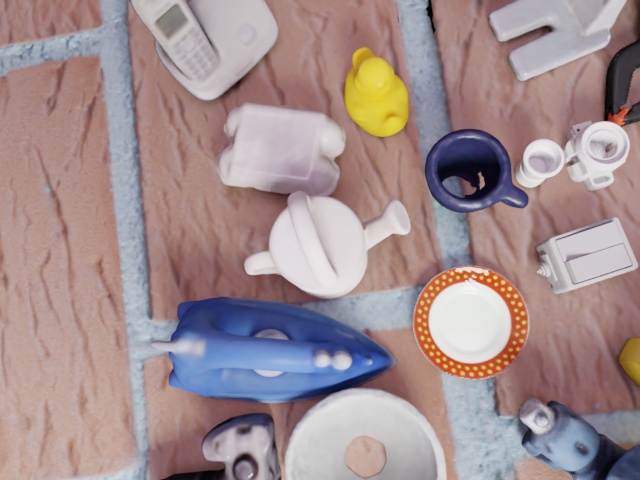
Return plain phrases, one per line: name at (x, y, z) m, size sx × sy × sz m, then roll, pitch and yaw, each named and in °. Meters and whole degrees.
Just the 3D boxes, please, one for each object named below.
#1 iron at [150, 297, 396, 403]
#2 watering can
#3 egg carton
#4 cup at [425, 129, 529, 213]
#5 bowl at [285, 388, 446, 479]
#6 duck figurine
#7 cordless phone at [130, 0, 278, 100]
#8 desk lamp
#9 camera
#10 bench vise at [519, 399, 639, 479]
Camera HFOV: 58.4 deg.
iron at (-0.046, 0.121, 0.613) m, size 0.258 × 0.141 × 0.119 m, roll 3°, pitch 80°, yaw 6°
watering can at (0.005, 0.000, 0.602) m, size 0.173 × 0.194 × 0.101 m, roll -39°, pitch 79°, yaw -2°
egg carton at (-0.046, -0.107, 0.689) m, size 0.150 × 0.069 × 0.107 m, roll 8°, pitch 81°, yaw 7°
cup at (0.174, -0.062, 0.648) m, size 0.117 × 0.095 × 0.092 m, roll 30°, pitch 84°, yaw 10°
bowl at (0.049, 0.242, 0.617) m, size 0.167 × 0.075 × 0.167 m, roll -1°, pitch 80°, yaw 5°
duck figurine at (0.067, -0.180, 0.683) m, size 0.077 × 0.086 × 0.104 m, roll -25°, pitch 79°, yaw 1°
cordless phone at (-0.133, -0.260, 0.664) m, size 0.094 × 0.185 × 0.147 m, roll 43°, pitch 87°, yaw 11°
desk lamp at (0.312, -0.290, 0.615) m, size 0.203 × 0.213 × 0.118 m, roll -24°, pitch 79°, yaw 1°
camera at (-0.114, 0.269, 0.614) m, size 0.136 × 0.101 × 0.143 m, roll -7°, pitch 80°, yaw 4°
bench vise at (0.280, 0.234, 0.524) m, size 0.207 × 0.220 × 0.121 m, roll 18°, pitch 82°, yaw 8°
